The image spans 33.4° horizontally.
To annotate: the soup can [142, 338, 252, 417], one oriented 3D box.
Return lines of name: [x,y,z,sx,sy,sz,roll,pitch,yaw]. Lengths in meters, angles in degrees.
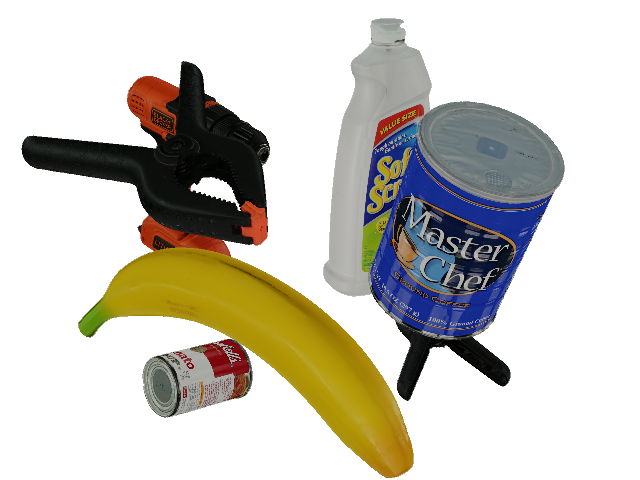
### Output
soup can: [-0.135,0.150,1.167,0.102,0.068,0.069,-9,6,-42]

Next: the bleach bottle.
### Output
bleach bottle: [0.054,-0.078,0.996,0.102,0.251,0.068,-10,24,-23]

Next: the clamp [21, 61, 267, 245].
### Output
clamp: [-0.103,-0.066,0.812,0.210,0.036,0.164,31,54,31]

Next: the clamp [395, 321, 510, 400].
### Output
clamp: [0.137,0.102,1.161,0.120,0.171,0.039,3,-44,-5]

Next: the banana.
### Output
banana: [-0.034,0.049,0.537,0.198,0.070,0.037,22,23,24]

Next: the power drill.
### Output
power drill: [-0.126,-0.060,1.093,0.185,0.188,0.057,30,38,34]

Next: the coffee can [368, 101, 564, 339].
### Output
coffee can: [0.101,-0.013,0.765,0.102,0.140,0.103,9,41,-8]
